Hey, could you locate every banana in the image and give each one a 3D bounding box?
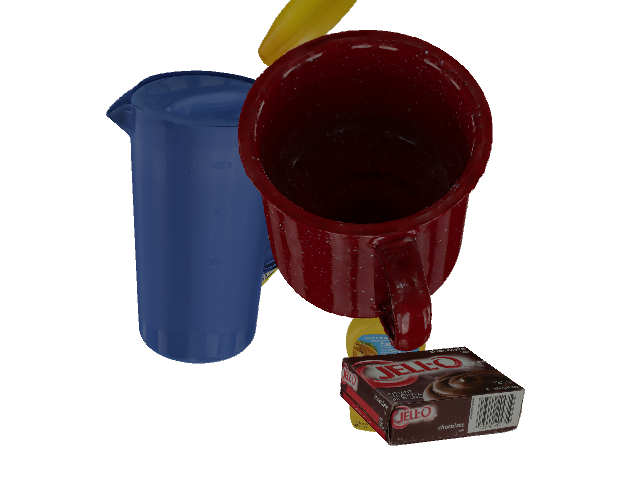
[{"bbox_3d":[0.013,-0.202,0.759,0.070,0.197,0.037,-9,-40,39],"label":"banana"}]

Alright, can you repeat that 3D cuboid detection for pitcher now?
[{"bbox_3d":[-0.092,-0.018,0.936,0.149,0.243,0.144,25,33,32],"label":"pitcher"}]

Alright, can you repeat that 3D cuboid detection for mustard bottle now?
[{"bbox_3d":[0.079,0.136,1.294,0.096,0.192,0.058,-3,19,3],"label":"mustard bottle"}]

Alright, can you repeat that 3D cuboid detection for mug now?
[{"bbox_3d":[0.021,-0.011,0.415,0.093,0.117,0.081,-15,-30,-6],"label":"mug"}]

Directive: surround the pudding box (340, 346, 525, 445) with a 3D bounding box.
[{"bbox_3d":[0.083,0.116,0.810,0.113,0.039,0.090,-1,17,-23],"label":"pudding box"}]

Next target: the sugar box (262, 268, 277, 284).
[{"bbox_3d":[-0.100,0.022,1.132,0.093,0.048,0.176,9,30,18],"label":"sugar box"}]
